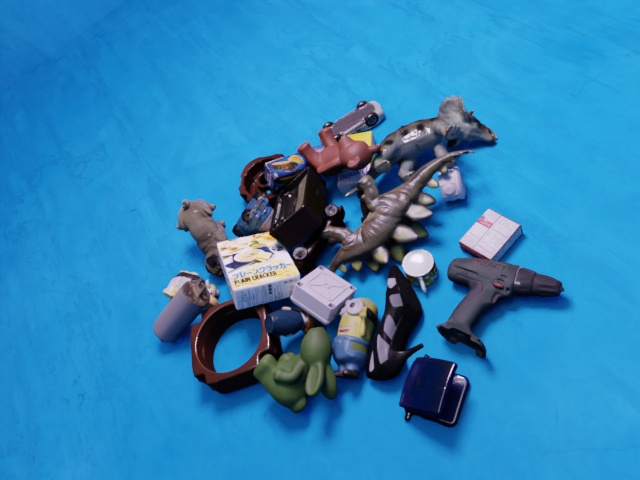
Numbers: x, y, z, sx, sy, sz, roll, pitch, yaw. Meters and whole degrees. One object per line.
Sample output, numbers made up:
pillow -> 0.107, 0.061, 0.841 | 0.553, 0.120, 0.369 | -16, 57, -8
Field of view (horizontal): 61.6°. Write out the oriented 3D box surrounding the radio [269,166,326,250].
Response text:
radio -> -0.054, -0.083, 1.364 | 0.131, 0.073, 0.230 | -38, 22, 23

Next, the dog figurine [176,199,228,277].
dog figurine -> -0.304, -0.006, 1.435 | 0.121, 0.172, 0.191 | -41, 43, 8

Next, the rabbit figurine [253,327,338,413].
rabbit figurine -> -0.035, 0.266, 1.123 | 0.170, 0.121, 0.159 | -53, 49, 16

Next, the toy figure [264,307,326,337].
toy figure -> -0.049, 0.181, 1.225 | 0.058, 0.154, 0.064 | 39, 123, 50

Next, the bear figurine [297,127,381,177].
bear figurine -> 0.049, -0.225, 1.359 | 0.120, 0.132, 0.196 | -40, 13, -22

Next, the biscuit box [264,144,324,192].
biscuit box -> -0.051, -0.201, 1.473 | 0.203, 0.062, 0.059 | -23, 65, -20

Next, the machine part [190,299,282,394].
machine part -> -0.197, 0.243, 1.263 | 0.201, 0.087, 0.201 | -22, 50, 9

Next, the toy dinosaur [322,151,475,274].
toy dinosaur -> 0.163, -0.057, 1.272 | 0.199, 0.105, 0.471 | 40, 97, 23

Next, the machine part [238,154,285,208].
machine part -> -0.147, -0.166, 1.544 | 0.179, 0.056, 0.179 | -11, 55, 16

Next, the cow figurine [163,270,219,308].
cow figurine -> -0.323, 0.132, 1.411 | 0.168, 0.068, 0.098 | 9, 55, 27

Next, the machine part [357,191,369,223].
machine part -> 0.132, -0.083, 1.373 | 0.084, 0.039, 0.139 | -30, 52, 13

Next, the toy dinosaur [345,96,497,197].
toy dinosaur -> 0.240, -0.244, 1.372 | 0.405, 0.131, 0.192 | -18, 33, 12

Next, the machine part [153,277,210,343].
machine part -> -0.344, 0.179, 1.331 | 0.243, 0.079, 0.079 | -47, 44, 30

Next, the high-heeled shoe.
high-heeled shoe -> 0.145, 0.180, 1.169 | 0.145, 0.086, 0.249 | -34, 41, 25

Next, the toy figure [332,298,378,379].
toy figure -> 0.075, 0.212, 1.167 | 0.082, 0.089, 0.180 | -2, 65, 28

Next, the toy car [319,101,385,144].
toy car -> 0.089, -0.331, 1.552 | 0.202, 0.056, 0.074 | -32, 57, 3

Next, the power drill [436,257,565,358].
power drill -> 0.349, 0.131, 1.100 | 0.232, 0.085, 0.207 | 21, 72, 35

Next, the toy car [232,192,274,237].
toy car -> -0.161, -0.052, 1.436 | 0.103, 0.161, 0.109 | 33, 60, -10

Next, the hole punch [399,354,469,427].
hole punch -> 0.217, 0.288, 1.047 | 0.116, 0.092, 0.142 | 9, 65, 33

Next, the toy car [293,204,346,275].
toy car -> -0.003, -0.004, 1.343 | 0.053, 0.089, 0.202 | 24, 71, 30
